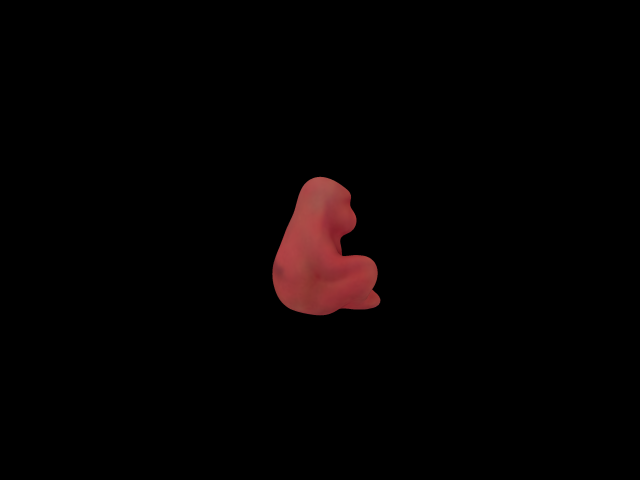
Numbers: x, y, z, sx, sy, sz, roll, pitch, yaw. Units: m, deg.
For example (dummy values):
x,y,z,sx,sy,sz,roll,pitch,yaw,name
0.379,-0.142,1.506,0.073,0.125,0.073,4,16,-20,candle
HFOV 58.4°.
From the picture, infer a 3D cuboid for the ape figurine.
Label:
x,y,z,sx,sy,sz,roll,pitch,yaw,name
0.004,0.001,0.400,0.076,0.092,0.077,-4,24,-9,ape figurine
